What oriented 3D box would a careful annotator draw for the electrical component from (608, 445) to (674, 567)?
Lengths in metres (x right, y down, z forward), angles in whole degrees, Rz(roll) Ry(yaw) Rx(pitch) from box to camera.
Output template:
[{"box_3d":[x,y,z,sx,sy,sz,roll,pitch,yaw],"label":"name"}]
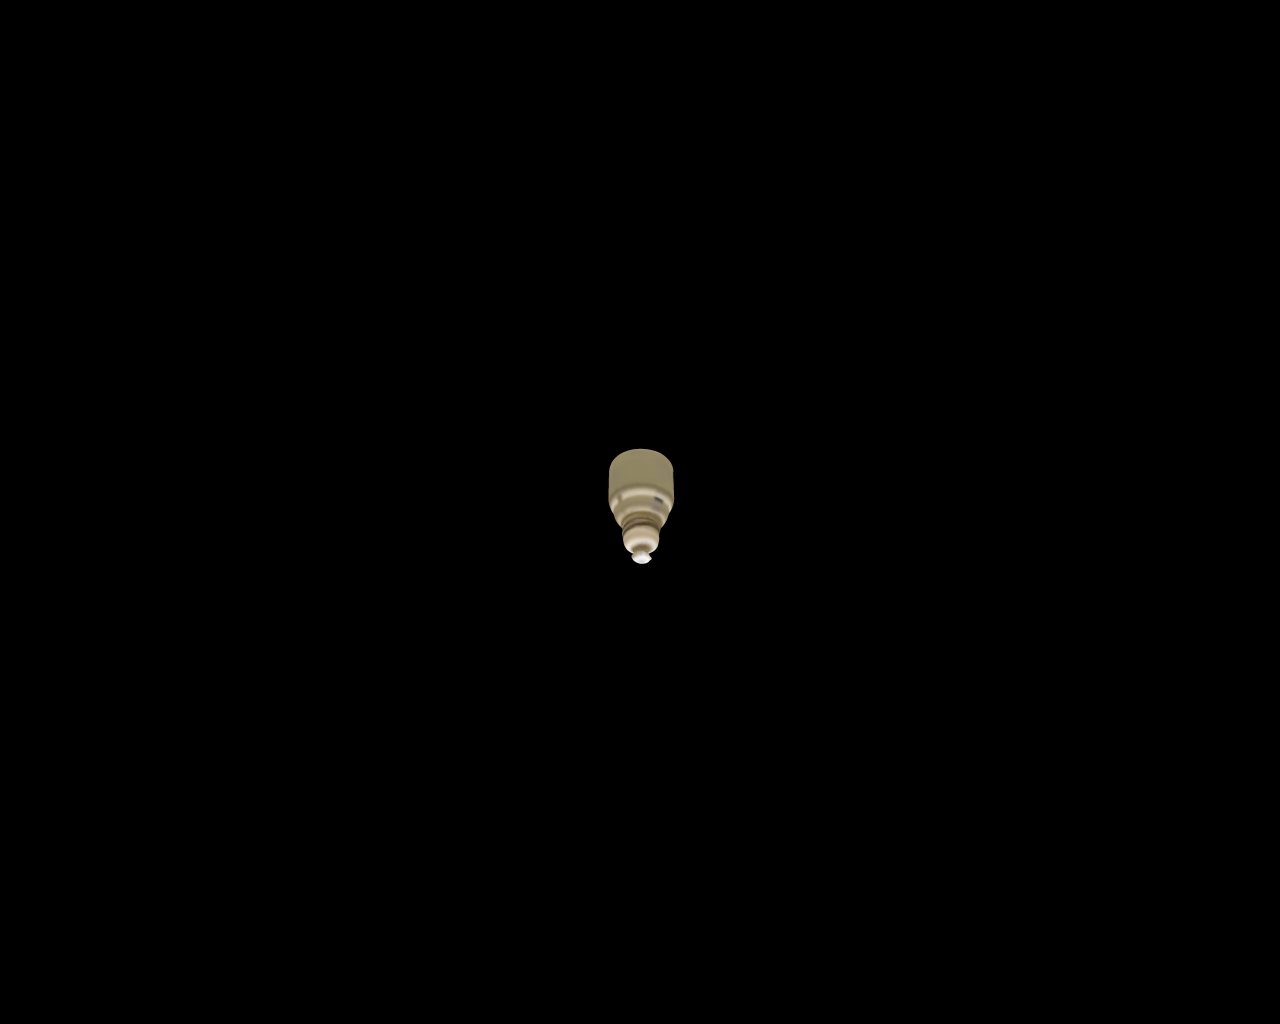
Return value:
[{"box_3d":[0.001,-0.003,0.650,0.040,0.078,0.040,0,-36,0],"label":"electrical component"}]
